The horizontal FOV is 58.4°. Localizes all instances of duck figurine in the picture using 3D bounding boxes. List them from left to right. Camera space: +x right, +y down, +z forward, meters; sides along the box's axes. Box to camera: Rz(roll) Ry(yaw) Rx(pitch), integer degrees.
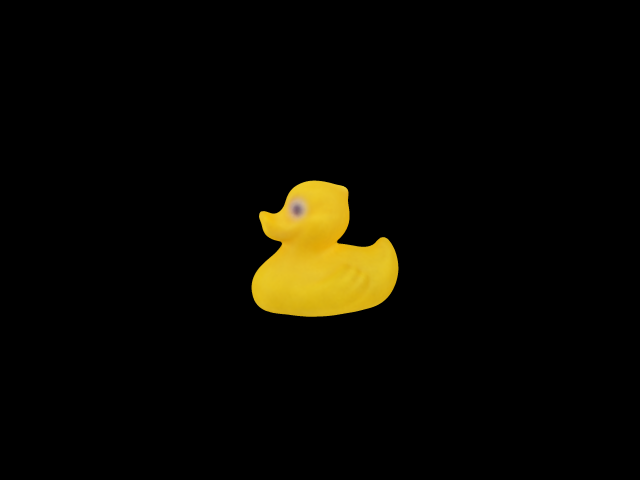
[{"bbox_3d":[0.004,0.001,0.400,0.104,0.086,0.077,-3,15,-9],"label":"duck figurine"}]
